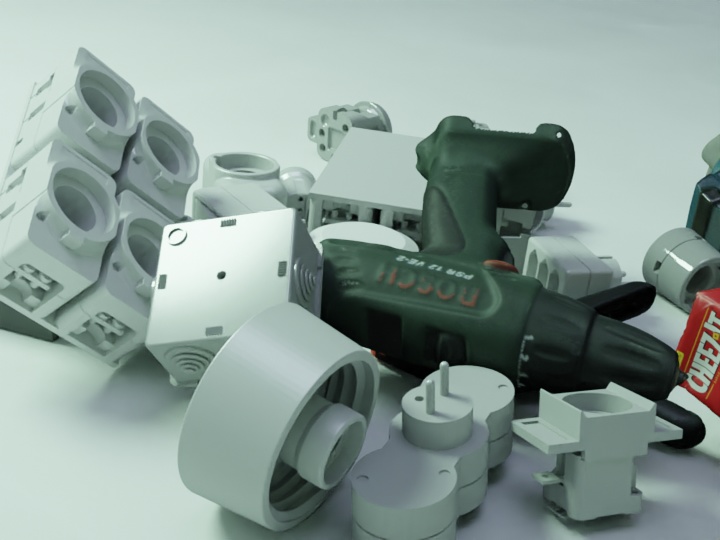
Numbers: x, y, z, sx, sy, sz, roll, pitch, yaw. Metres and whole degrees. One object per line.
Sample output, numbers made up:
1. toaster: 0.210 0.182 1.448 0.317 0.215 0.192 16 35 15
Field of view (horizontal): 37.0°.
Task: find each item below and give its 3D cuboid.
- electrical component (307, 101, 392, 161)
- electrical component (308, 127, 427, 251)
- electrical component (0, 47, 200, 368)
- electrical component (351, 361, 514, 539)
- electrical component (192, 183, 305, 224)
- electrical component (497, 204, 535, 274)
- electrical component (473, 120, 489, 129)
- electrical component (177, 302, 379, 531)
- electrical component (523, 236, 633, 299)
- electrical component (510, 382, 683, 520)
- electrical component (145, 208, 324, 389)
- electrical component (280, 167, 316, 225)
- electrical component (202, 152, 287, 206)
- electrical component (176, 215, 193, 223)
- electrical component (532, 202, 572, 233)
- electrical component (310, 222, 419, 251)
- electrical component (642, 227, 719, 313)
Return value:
1. electrical component: -0.005 -0.137 1.076 0.057 0.058 0.078 -20 34 -40
2. electrical component: 0.025 -0.059 0.904 0.105 0.060 0.186 9 24 7
3. electrical component: -0.166 -0.047 0.688 0.105 0.060 0.186 38 33 -34
4. electrical component: 0.040 0.084 0.558 0.052 0.073 0.138 10 28 24
5. electrical component: -0.084 -0.018 0.783 0.061 0.061 0.096 -9 28 -31
6. electrical component: 0.106 -0.044 0.846 0.059 0.095 0.053 8 24 5
7. electrical component: 0.104 -0.108 1.029 0.042 0.063 0.081 2 24 -12
8. electrical component: -0.032 0.077 0.535 0.060 0.108 0.108 26 30 24
9. electrical component: 0.171 0.008 0.807 0.077 0.047 0.065 -2 25 -18
10. electrical component: 0.125 0.097 0.574 0.081 0.063 0.042 -3 12 -19
11. electrical component: -0.071 0.015 0.617 0.100 0.048 0.099 -7 56 14
12. electrical component: -0.054 -0.061 0.916 0.040 0.040 0.046 1 31 -12
13. electrical component: -0.095 -0.060 0.877 0.054 0.059 0.095 -3 26 -19
14. electrical component: -0.126 -0.007 0.748 0.048 0.062 0.048 5 24 -2
15. electrical component: 0.150 -0.063 0.965 0.079 0.043 0.077 1 24 -12
16. electrical component: 0.000 0.000 0.777 0.080 0.051 0.080 6 24 -2
17. electrical component: 0.256 0.002 0.835 0.055 0.055 0.047 -4 30 -22
